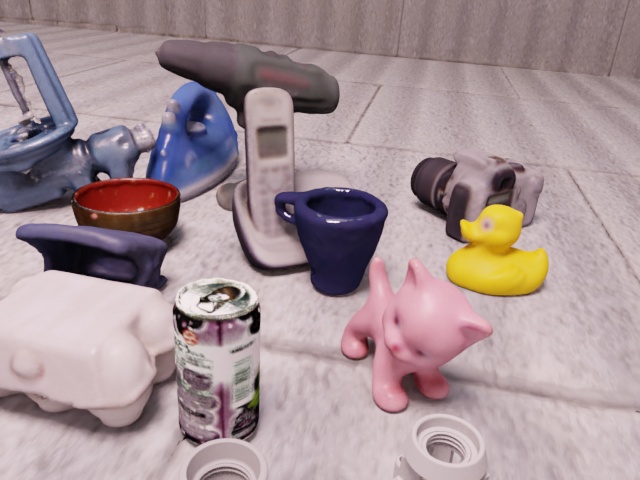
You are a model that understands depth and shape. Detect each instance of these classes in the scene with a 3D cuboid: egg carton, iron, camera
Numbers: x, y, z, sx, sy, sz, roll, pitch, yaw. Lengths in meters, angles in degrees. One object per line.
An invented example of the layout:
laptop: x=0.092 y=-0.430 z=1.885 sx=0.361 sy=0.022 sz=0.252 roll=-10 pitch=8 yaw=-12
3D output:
egg carton: x=-0.179 y=0.076 z=0.417 sx=0.150 sy=0.069 sz=0.107 roll=9 pitch=26 yaw=10
iron: x=-0.192 y=-0.157 z=0.825 sx=0.118 sy=0.141 sz=0.258 roll=5 pitch=25 yaw=2
camera: x=0.199 y=-0.075 z=0.757 sx=0.143 sy=0.101 sz=0.136 roll=-14 pitch=31 yaw=-33

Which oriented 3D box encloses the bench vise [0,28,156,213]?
bench vise: x=-0.316 y=-0.146 z=0.692 sx=0.208 sy=0.220 sz=0.121 roll=-14 pitch=31 yaw=-34

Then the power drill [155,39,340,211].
power drill: x=-0.089 y=-0.148 z=0.743 sx=0.230 sy=0.208 sz=0.075 roll=-6 pitch=27 yaw=-20

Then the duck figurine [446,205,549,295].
duck figurine: x=0.190 y=0.006 z=0.602 sx=0.104 sy=0.086 sz=0.077 roll=6 pitch=25 yaw=5

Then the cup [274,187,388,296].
cup: x=0.005 y=0.002 z=0.572 sx=0.117 sy=0.095 sz=0.092 roll=14 pitch=27 yaw=20

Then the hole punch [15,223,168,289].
hole punch: x=-0.203 y=0.014 z=0.521 sx=0.108 sy=0.091 sz=0.101 roll=7 pitch=25 yaw=7

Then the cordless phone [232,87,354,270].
cordless phone: x=-0.020 y=-0.068 z=0.610 sx=0.148 sy=0.185 sz=0.093 roll=-12 pitch=29 yaw=-30

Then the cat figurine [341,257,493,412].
cat figurine: x=0.068 y=0.060 z=0.432 sx=0.067 sy=0.118 sz=0.127 roll=-7 pitch=27 yaw=-22
